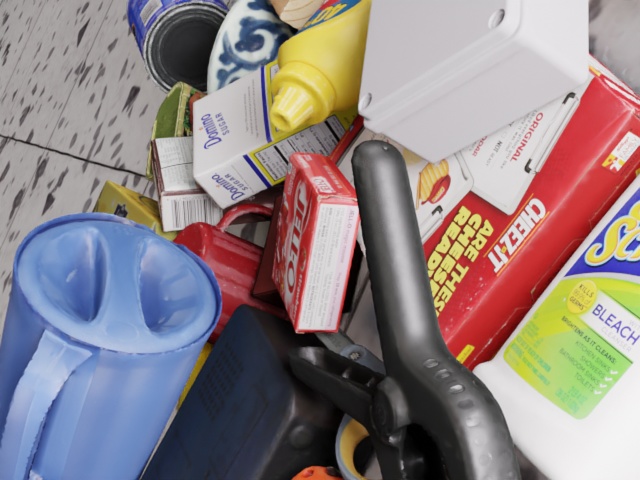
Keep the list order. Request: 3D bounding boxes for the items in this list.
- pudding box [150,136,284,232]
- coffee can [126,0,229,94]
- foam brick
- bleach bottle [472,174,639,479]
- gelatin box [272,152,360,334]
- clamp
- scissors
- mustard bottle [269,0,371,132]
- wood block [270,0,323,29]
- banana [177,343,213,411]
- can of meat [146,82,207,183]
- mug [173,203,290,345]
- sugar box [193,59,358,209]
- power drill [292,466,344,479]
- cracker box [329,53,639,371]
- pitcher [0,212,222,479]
[{"bbox_3d":[-0.075,-0.050,0.847,0.090,0.113,0.039,-111,20,-55],"label":"pudding box"},{"bbox_3d":[-0.140,-0.216,1.094,0.103,0.102,0.140,-56,29,16],"label":"coffee can"},{"bbox_3d":[-0.006,0.009,0.743,0.051,0.052,0.078,-18,54,54],"label":"foam brick"},{"bbox_3d":[0.168,-0.008,0.454,0.251,0.068,0.103,-58,29,8],"label":"bleach bottle"},{"bbox_3d":[-0.004,0.001,0.643,0.073,0.030,0.089,-120,36,-61],"label":"gelatin box"},{"bbox_3d":[0.040,0.080,0.503,0.165,0.036,0.210,112,143,-48],"label":"clamp"},{"bbox_3d":[0.012,0.084,0.606,0.096,0.016,0.202,-39,38,-27],"label":"scissors"},{"bbox_3d":[0.025,-0.138,0.685,0.096,0.058,0.191,-15,34,54],"label":"mustard bottle"},{"bbox_3d":[0.004,-0.235,0.880,0.090,0.090,0.206,-54,29,19],"label":"wood block"},{"bbox_3d":[-0.095,0.140,0.812,0.070,0.037,0.197,120,158,-48],"label":"banana"},{"bbox_3d":[-0.102,-0.081,0.944,0.058,0.083,0.102,-39,37,40],"label":"can of meat"},{"bbox_3d":[-0.067,0.027,0.800,0.117,0.081,0.093,-60,28,9],"label":"mug"},{"bbox_3d":[-0.008,-0.098,0.774,0.176,0.048,0.093,-26,41,18],"label":"sugar box"},{"bbox_3d":[0.002,0.203,0.518,0.184,0.057,0.188,-40,27,-10],"label":"power drill"},{"bbox_3d":[0.093,-0.041,0.596,0.164,0.072,0.214,-55,31,20],"label":"cracker box"},{"bbox_3d":[-0.168,0.116,0.728,0.145,0.149,0.243,56,135,38],"label":"pitcher"}]
